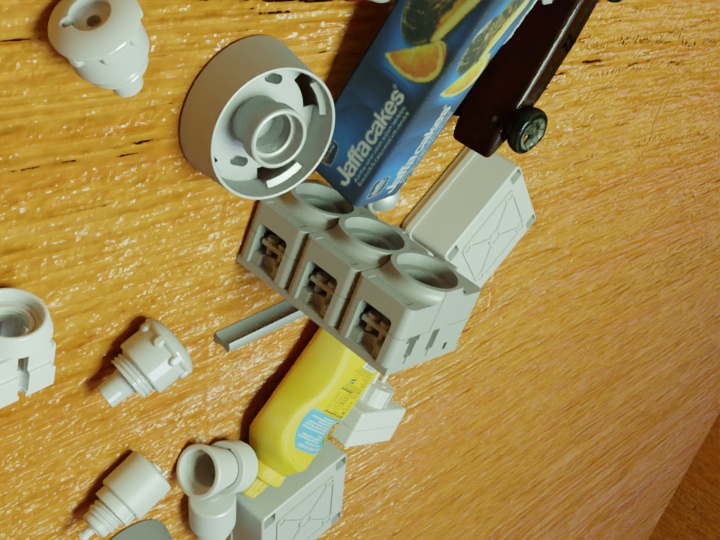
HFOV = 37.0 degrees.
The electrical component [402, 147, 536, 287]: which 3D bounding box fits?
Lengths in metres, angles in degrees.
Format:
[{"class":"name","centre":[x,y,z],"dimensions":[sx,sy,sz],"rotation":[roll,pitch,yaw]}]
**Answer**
[{"class":"electrical component","centre":[0.101,-0.043,0.980],"dimensions":[0.108,0.056,0.108],"rotation":[-50,152,-9]}]

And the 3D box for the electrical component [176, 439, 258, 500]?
[{"class":"electrical component","centre":[-0.116,0.162,0.881],"dimensions":[0.055,0.045,0.045],"rotation":[7,115,-60]}]

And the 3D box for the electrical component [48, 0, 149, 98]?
[{"class":"electrical component","centre":[-0.131,-0.114,0.561],"dimensions":[0.048,0.048,0.062],"rotation":[-47,158,-14]}]

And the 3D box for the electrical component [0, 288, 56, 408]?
[{"class":"electrical component","centre":[-0.203,0.044,0.619],"dimensions":[0.066,0.048,0.055],"rotation":[-27,148,-42]}]

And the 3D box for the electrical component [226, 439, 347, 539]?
[{"class":"electrical component","centre":[-0.070,0.215,0.997],"dimensions":[0.109,0.056,0.108],"rotation":[-34,146,-34]}]

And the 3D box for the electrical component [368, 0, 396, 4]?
[{"class":"electrical component","centre":[0.003,-0.191,0.692],"dimensions":[0.061,0.035,0.035],"rotation":[-9,128,-50]}]

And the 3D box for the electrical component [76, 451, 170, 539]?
[{"class":"electrical component","centre":[-0.177,0.171,0.800],"dimensions":[0.078,0.040,0.040],"rotation":[-44,150,-19]}]

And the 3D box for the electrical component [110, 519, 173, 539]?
[{"class":"electrical component","centre":[-0.187,0.262,0.886],"dimensions":[0.099,0.064,0.099],"rotation":[-34,157,-17]}]

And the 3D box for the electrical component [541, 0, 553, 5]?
[{"class":"electrical component","centre":[0.132,-0.259,0.735],"dimensions":[0.056,0.108,0.108],"rotation":[-10,152,12]}]

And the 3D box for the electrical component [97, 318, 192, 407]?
[{"class":"electrical component","centre":[-0.149,0.067,0.729],"dimensions":[0.062,0.048,0.048],"rotation":[-40,149,-13]}]

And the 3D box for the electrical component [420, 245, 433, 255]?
[{"class":"electrical component","centre":[0.018,-0.003,0.891],"dimensions":[0.095,0.059,0.053],"rotation":[6,116,-59]}]

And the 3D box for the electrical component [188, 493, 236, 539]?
[{"class":"electrical component","centre":[-0.127,0.214,0.925],"dimensions":[0.040,0.040,0.078],"rotation":[-33,145,-35]}]

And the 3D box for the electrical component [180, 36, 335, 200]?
[{"class":"electrical component","centre":[-0.066,-0.096,0.683],"dimensions":[0.099,0.064,0.099],"rotation":[-23,133,-27]}]

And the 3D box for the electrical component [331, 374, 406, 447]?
[{"class":"electrical component","centre":[0.008,0.122,1.025],"dimensions":[0.083,0.047,0.075],"rotation":[6,115,-59]}]

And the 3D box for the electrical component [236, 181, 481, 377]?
[{"class":"electrical component","centre":[0.000,0.000,0.771],"dimensions":[0.089,0.150,0.061],"rotation":[-13,132,-51]}]
